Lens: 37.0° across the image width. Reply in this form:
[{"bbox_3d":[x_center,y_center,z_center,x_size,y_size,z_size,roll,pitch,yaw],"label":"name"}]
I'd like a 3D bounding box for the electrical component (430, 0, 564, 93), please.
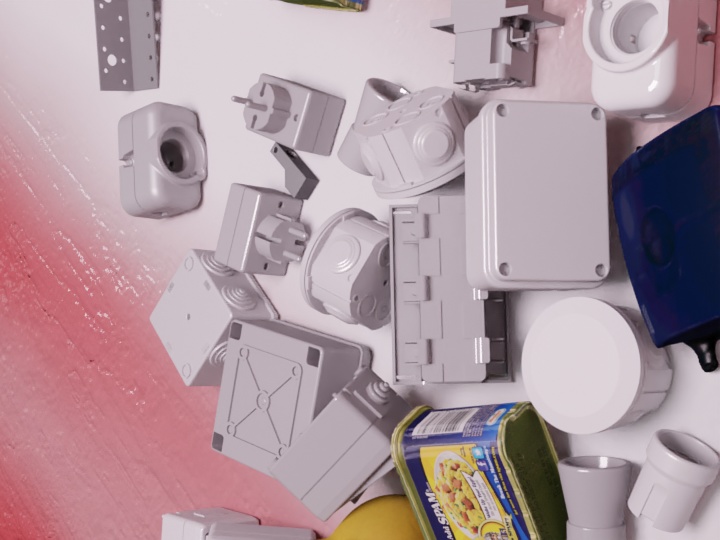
[{"bbox_3d":[0.090,-0.152,0.719,0.081,0.042,0.063,3,91,44],"label":"electrical component"}]

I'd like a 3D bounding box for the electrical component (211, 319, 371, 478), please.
[{"bbox_3d":[-0.054,0.100,0.823,0.109,0.056,0.108,14,96,43],"label":"electrical component"}]

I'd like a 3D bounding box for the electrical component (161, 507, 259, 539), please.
[{"bbox_3d":[-0.121,0.246,0.869,0.061,0.062,0.096,2,87,44],"label":"electrical component"}]

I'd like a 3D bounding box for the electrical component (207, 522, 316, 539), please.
[{"bbox_3d":[-0.069,0.228,0.802,0.061,0.096,0.061,176,99,-86],"label":"electrical component"}]

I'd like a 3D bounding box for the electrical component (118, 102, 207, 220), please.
[{"bbox_3d":[-0.176,-0.098,0.958,0.059,0.054,0.095,-12,78,42],"label":"electrical component"}]

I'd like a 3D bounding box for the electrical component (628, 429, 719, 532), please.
[{"bbox_3d":[0.178,0.120,0.613,0.040,0.040,0.046,36,116,39],"label":"electrical component"}]

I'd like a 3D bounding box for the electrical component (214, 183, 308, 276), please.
[{"bbox_3d":[-0.069,-0.027,0.855,0.077,0.047,0.065,22,101,42],"label":"electrical component"}]

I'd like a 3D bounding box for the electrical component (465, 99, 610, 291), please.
[{"bbox_3d":[0.108,-0.044,0.656,0.057,0.078,0.113,149,121,-79],"label":"electrical component"}]

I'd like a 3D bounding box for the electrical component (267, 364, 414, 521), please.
[{"bbox_3d":[-0.004,0.114,0.721,0.061,0.062,0.096,43,114,5],"label":"electrical component"}]

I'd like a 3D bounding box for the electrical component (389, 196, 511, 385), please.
[{"bbox_3d":[0.059,0.014,0.709,0.079,0.063,0.121,-1,84,3],"label":"electrical component"}]

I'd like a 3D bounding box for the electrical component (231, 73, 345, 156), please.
[{"bbox_3d":[-0.065,-0.125,0.839,0.066,0.077,0.047,27,104,42],"label":"electrical component"}]

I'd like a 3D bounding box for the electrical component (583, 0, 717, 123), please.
[{"bbox_3d":[0.170,-0.138,0.629,0.054,0.059,0.095,2,88,44],"label":"electrical component"}]

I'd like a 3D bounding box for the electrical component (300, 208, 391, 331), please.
[{"bbox_3d":[0.000,0.000,0.765,0.051,0.080,0.080,26,104,36],"label":"electrical component"}]

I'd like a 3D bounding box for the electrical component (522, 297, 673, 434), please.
[{"bbox_3d":[0.142,0.057,0.644,0.080,0.051,0.080,-5,83,43],"label":"electrical component"}]

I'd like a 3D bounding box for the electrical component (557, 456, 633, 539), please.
[{"bbox_3d":[0.141,0.147,0.644,0.044,0.044,0.065,-1,90,44],"label":"electrical component"}]

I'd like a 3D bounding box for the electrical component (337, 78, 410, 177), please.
[{"bbox_3d":[0.011,-0.102,0.791,0.044,0.044,0.065,49,123,35],"label":"electrical component"}]

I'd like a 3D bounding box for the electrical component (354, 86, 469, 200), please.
[{"bbox_3d":[0.039,-0.086,0.728,0.080,0.080,0.051,-5,120,43],"label":"electrical component"}]

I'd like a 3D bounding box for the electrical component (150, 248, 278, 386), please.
[{"bbox_3d":[-0.125,0.040,0.901,0.099,0.048,0.099,-56,52,26],"label":"electrical component"}]
